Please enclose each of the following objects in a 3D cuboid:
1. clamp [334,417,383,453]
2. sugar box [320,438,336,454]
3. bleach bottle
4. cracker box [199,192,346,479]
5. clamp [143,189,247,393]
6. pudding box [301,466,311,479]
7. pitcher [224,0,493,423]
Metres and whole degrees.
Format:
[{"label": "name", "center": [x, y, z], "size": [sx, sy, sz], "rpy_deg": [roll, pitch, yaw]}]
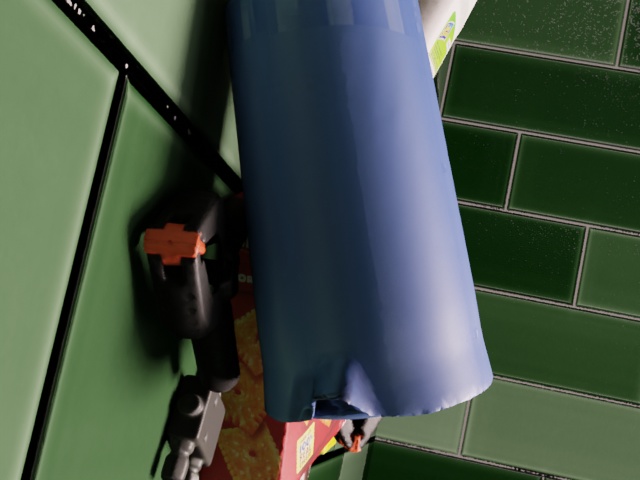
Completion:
[{"label": "clamp", "center": [0.032, 0.103, 1.044], "size": [0.036, 0.164, 0.210], "rpy_deg": [22, -79, 59]}, {"label": "sugar box", "center": [0.008, 0.150, 1.226], "size": [0.093, 0.048, 0.176], "rpy_deg": [13, 88, -81]}, {"label": "bleach bottle", "center": [0.071, -0.151, 0.897], "size": [0.251, 0.068, 0.102], "rpy_deg": [-58, 169, -3]}, {"label": "cracker box", "center": [-0.016, 0.061, 0.783], "size": [0.164, 0.072, 0.214], "rpy_deg": [-36, 138, -65]}, {"label": "clamp", "center": [-0.062, 0.010, 0.596], "size": [0.171, 0.039, 0.120], "rpy_deg": [83, 6, -69]}, {"label": "pudding box", "center": [-0.041, 0.264, 1.059], "size": [0.090, 0.039, 0.113], "rpy_deg": [52, 50, -79]}, {"label": "pitcher", "center": [0.019, -0.026, 0.617], "size": [0.149, 0.144, 0.243], "rpy_deg": [-175, -104, -66]}]
